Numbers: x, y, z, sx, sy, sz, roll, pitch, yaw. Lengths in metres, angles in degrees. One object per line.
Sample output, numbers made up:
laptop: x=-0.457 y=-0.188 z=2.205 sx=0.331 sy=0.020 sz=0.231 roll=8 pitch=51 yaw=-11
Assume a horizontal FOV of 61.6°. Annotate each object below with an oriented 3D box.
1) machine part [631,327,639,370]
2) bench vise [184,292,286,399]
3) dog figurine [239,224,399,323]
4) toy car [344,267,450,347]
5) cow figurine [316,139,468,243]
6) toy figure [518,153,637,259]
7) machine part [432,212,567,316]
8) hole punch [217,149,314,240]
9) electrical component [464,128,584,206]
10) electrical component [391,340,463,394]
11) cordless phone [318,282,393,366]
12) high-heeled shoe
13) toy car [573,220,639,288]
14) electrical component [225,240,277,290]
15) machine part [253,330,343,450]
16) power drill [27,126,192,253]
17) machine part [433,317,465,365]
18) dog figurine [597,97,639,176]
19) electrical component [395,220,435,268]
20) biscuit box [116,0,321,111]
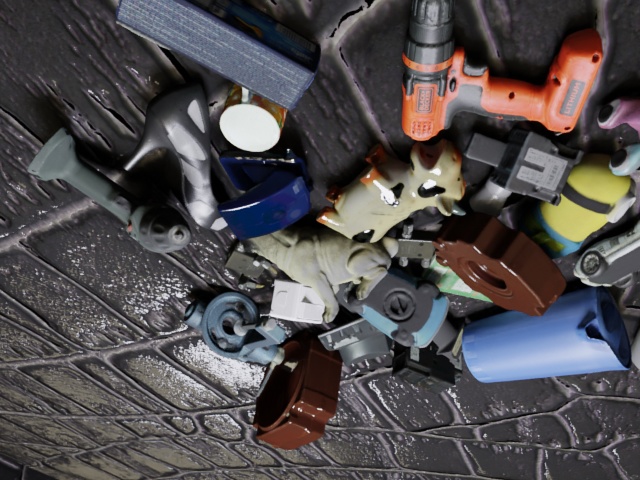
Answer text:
machine part: x=0.560 y=0.149 z=0.865 sx=0.079 sy=0.079 sz=0.242 roll=-2 pitch=139 yaw=13
bench vise: x=-0.130 y=0.175 z=0.987 sx=0.223 sy=0.129 sz=0.241 roll=45 pitch=147 yaw=-18
dog figurine: x=-0.003 y=0.000 z=0.788 sx=0.172 sy=0.121 sz=0.190 roll=-42 pitch=106 yaw=6
toy car: x=0.123 y=0.106 z=0.875 sx=0.162 sy=0.109 sz=0.102 roll=25 pitch=170 yaw=18
cow figurine: x=0.102 y=-0.059 z=0.693 sx=0.127 sy=0.085 sz=0.195 roll=34 pitch=133 yaw=-19
toy figure: x=0.314 y=-0.033 z=0.686 sx=0.089 sy=0.082 sz=0.180 roll=20 pitch=143 yaw=-17
machine part: x=0.236 y=0.034 z=0.727 sx=0.179 sy=0.056 sz=0.179 roll=37 pitch=169 yaw=8
hole punch: x=-0.071 y=-0.056 z=0.704 sx=0.116 sy=0.092 sz=0.142 roll=1 pitch=157 yaw=8
electrical component: x=0.235 y=-0.093 z=0.630 sx=0.119 sy=0.048 sz=0.074 roll=20 pitch=104 yaw=-13
electrical component: x=0.199 y=0.213 z=0.985 sx=0.134 sy=0.115 sz=0.058 roll=25 pitch=141 yaw=-16
cordless phone: x=0.038 y=0.131 z=0.961 sx=0.147 sy=0.089 sz=0.184 roll=-28 pitch=117 yaw=38
high-heeled shoe: x=-0.148 y=-0.104 z=0.723 sx=0.145 sy=0.086 sz=0.248 roll=-43 pitch=147 yaw=8
toy car: x=0.439 y=0.007 z=0.731 sx=0.073 sy=0.056 sz=0.201 roll=16 pitch=143 yaw=-19
electrical component: x=-0.115 y=0.040 z=0.887 sx=0.078 sy=0.045 sz=0.102 roll=24 pitch=139 yaw=-21
machine part: x=-0.048 y=0.296 z=1.067 sx=0.087 sy=0.201 sz=0.201 roll=30 pitch=137 yaw=-21
power drill: x=-0.270 y=-0.059 z=0.716 sx=0.207 sy=0.086 sz=0.232 roll=32 pitch=170 yaw=-19
machine part: x=0.216 y=0.153 z=0.948 sx=0.138 sy=0.084 sz=0.039 roll=45 pitch=154 yaw=-26
dog figurine: x=0.418 y=-0.102 z=0.564 sx=0.219 sy=0.108 sz=0.191 roll=18 pitch=138 yaw=-18
electrical component: x=0.146 y=0.007 z=0.812 sx=0.063 sy=0.021 sz=0.093 roll=3 pitch=136 yaw=7
biscuit box: x=-0.100 y=-0.213 z=0.559 sx=0.202 sy=0.059 sz=0.063 roll=25 pitch=137 yaw=-18
